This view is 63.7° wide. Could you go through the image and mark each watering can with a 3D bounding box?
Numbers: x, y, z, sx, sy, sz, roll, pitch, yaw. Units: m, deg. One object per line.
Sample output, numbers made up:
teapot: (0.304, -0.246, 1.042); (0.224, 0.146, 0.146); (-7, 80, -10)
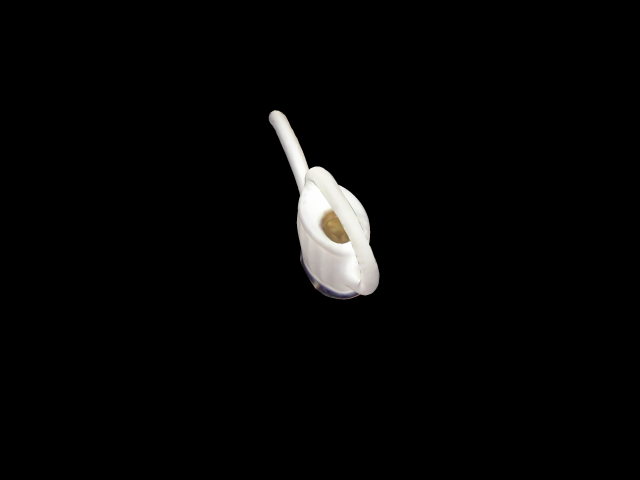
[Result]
watering can: (0.003, -0.043, 0.850); (0.104, 0.354, 0.219); (-21, -33, -14)
